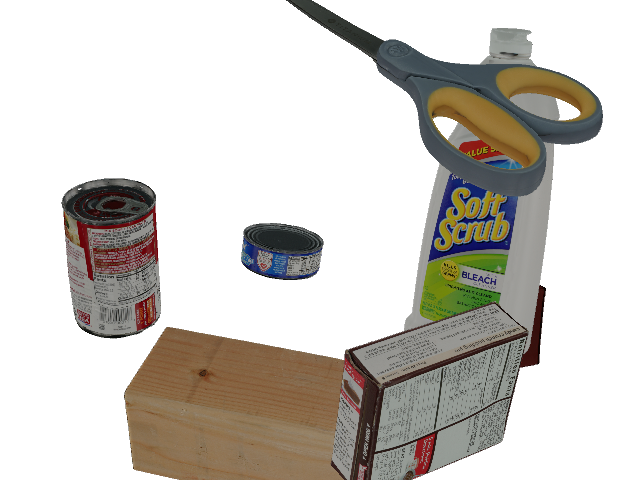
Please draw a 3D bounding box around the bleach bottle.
[{"bbox_3d":[0.126,-0.036,0.822,0.103,0.251,0.067,14,20,31],"label":"bleach bottle"}]

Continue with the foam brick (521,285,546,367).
[{"bbox_3d":[0.173,0.076,1.003,0.051,0.078,0.053,-8,18,-28],"label":"foam brick"}]

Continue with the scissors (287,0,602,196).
[{"bbox_3d":[0.059,-0.089,0.528,0.096,0.016,0.202,-17,45,-20],"label":"scissors"}]

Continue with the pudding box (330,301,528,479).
[{"bbox_3d":[0.064,0.093,0.633,0.113,0.090,0.039,-16,38,-31],"label":"pudding box"}]

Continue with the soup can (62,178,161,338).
[{"bbox_3d":[-0.155,0.014,0.800,0.068,0.102,0.068,1,30,-1],"label":"soup can"}]

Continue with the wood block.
[{"bbox_3d":[-0.041,0.146,0.860,0.206,0.090,0.090,10,36,13],"label":"wood block"}]

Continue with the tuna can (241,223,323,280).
[{"bbox_3d":[-0.041,0.011,1.134,0.086,0.034,0.086,8,19,-3],"label":"tuna can"}]
